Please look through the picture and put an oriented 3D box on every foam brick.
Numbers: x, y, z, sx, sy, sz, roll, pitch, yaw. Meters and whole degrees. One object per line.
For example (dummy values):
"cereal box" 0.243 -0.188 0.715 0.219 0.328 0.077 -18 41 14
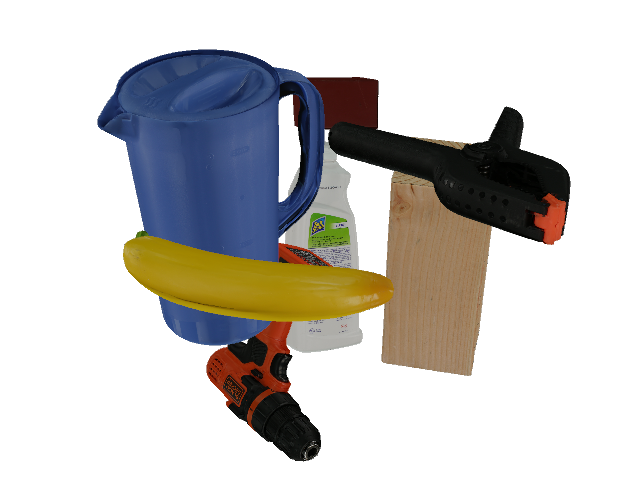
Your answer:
"foam brick" 0.015 -0.142 1.103 0.078 0.051 0.053 -3 13 -19

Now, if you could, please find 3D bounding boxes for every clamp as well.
"clamp" 0.104 -0.051 0.764 0.164 0.036 0.210 -5 26 -13

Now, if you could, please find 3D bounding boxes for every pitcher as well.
"pitcher" -0.085 -0.035 0.923 0.149 0.243 0.144 11 37 19

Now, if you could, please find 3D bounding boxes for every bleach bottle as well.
"bleach bottle" 0.006 0.006 1.291 0.102 0.251 0.068 -7 19 -30

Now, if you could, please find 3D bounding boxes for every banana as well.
"banana" -0.054 0.021 0.684 0.198 0.037 0.069 12 34 24

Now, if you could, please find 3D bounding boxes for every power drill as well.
"power drill" -0.034 0.110 1.100 0.057 0.188 0.185 14 15 -44

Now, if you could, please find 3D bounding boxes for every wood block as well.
"wood block" 0.113 0.017 1.014 0.091 0.206 0.090 8 34 11
